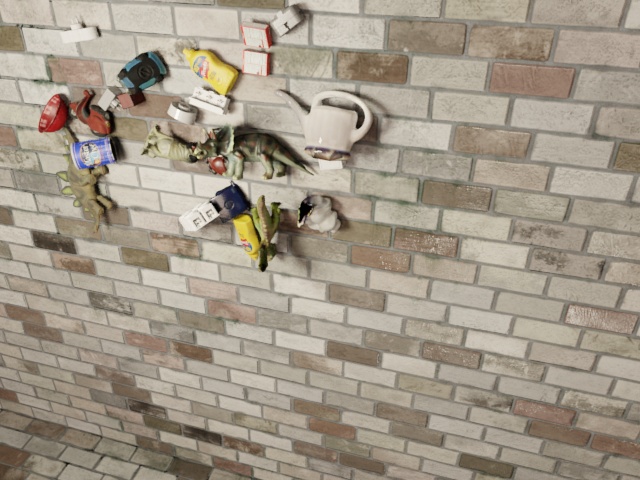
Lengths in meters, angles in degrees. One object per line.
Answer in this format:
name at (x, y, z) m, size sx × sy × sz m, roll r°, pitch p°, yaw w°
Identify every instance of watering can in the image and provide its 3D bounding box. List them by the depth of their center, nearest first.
watering can at (-0.003, -0.375, 1.667) m, size 0.348 × 0.104 × 0.223 m, roll 12°, pitch 95°, yaw 18°

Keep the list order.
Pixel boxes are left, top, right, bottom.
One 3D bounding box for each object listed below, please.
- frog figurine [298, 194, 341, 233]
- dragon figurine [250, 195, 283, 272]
frog figurine at (0.006, -0.093, 1.856) m, size 0.159 × 0.125 × 0.135 m, roll 10°, pitch 120°, yaw -31°
dragon figurine at (-0.193, -0.006, 1.838) m, size 0.122 × 0.407 × 0.245 m, roll -1°, pitch 81°, yaw 1°
